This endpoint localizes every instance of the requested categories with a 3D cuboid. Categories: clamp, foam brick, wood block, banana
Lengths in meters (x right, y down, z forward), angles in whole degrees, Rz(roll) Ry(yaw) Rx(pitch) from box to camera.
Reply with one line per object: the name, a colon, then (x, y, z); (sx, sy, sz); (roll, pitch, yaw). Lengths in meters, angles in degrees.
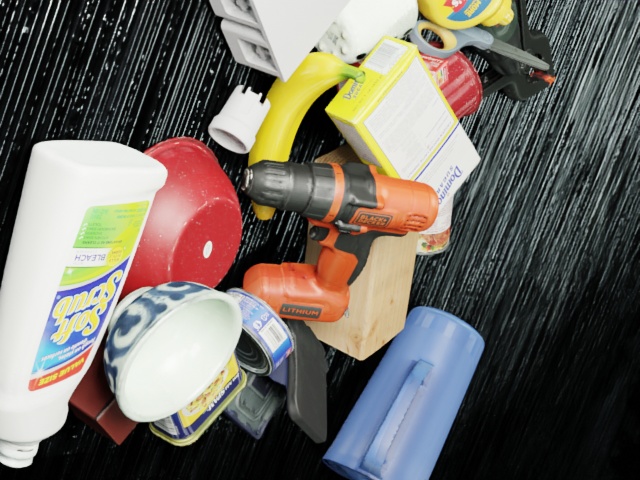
clamp: (0.251, -0.239, 1.350); (0.209, 0.036, 0.165); (1, 111, -55)
foam brick: (-0.171, 0.121, 0.897); (0.078, 0.051, 0.053); (-52, 149, -23)
wood block: (0.045, 0.009, 1.134); (0.090, 0.091, 0.206); (-31, 135, -47)
banana: (-0.028, -0.101, 0.941); (0.037, 0.070, 0.198); (-4, 146, -34)

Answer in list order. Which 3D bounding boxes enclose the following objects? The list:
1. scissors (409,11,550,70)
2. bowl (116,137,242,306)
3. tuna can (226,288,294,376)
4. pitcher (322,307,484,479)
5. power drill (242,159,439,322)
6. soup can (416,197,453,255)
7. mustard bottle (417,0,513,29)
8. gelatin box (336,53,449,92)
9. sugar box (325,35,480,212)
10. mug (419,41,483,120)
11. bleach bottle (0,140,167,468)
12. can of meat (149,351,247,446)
scissors: (0.162, -0.199, 1.109); (0.016, 0.201, 0.096); (-38, -149, 46)
bowl: (-0.115, -0.002, 0.896); (0.161, 0.055, 0.162); (-39, 142, -40)
tuna can: (-0.068, 0.088, 1.009); (0.033, 0.086, 0.086); (-46, 146, -29)
pitcher: (0.114, 0.208, 1.357); (0.144, 0.149, 0.242); (38, 71, -29)
power drill: (-0.006, 0.001, 0.981); (0.184, 0.057, 0.188); (9, 141, -21)
soup can: (0.112, -0.044, 1.163); (0.068, 0.069, 0.102); (-31, 132, -46)
mustard bottle: (0.127, -0.260, 1.039); (0.191, 0.058, 0.096); (25, 100, -41)
gelatin box: (0.071, -0.160, 1.053); (0.073, 0.089, 0.030); (-43, 141, -35)
sugar box: (0.081, -0.097, 0.989); (0.093, 0.048, 0.176); (-51, 141, -10)
mug: (0.106, -0.146, 1.139); (0.081, 0.093, 0.117); (-41, 179, -30)
bleach bottle: (-0.194, 0.053, 0.799); (0.102, 0.068, 0.251); (-7, 119, -56)
can of meat: (-0.120, 0.123, 0.979); (0.102, 0.058, 0.084); (-46, 144, -32)
